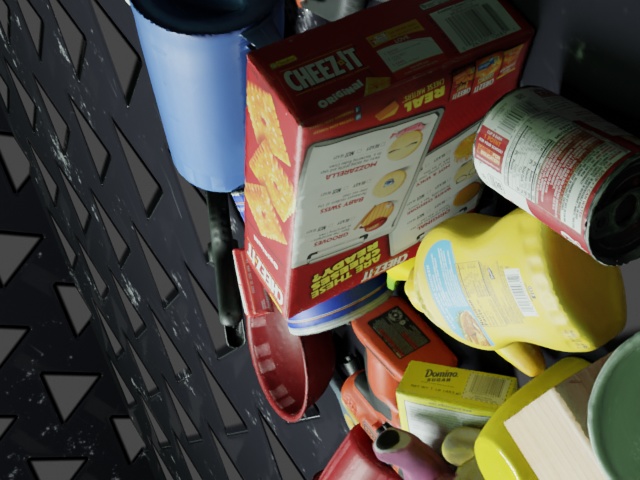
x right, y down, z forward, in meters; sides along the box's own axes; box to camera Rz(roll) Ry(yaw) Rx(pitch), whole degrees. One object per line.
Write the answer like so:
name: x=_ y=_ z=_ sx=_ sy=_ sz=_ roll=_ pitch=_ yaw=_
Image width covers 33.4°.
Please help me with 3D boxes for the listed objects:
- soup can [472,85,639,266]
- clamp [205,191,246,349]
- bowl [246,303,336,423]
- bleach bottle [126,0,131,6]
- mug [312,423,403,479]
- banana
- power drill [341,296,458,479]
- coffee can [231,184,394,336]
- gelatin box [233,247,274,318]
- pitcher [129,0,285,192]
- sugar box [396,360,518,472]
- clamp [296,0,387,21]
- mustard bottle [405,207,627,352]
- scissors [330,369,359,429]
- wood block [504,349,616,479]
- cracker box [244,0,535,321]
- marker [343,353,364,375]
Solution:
soup can: x=0.141 y=-0.039 z=0.598 sx=0.102 sy=0.068 sz=0.068 roll=42 pitch=151 yaw=47
clamp: x=-0.112 y=0.024 z=1.254 sx=0.164 sy=0.036 sz=0.210 roll=95 pitch=166 yaw=-68
bowl: x=-0.027 y=0.119 z=1.194 sx=0.162 sy=0.055 sz=0.162 roll=39 pitch=135 yaw=55
bleach bottle: x=-0.193 y=-0.303 z=1.049 sx=0.102 sy=0.068 sz=0.251 roll=82 pitch=163 yaw=-44
mug: x=0.054 y=0.249 z=1.090 sx=0.082 sy=0.093 sz=0.117 roll=-60 pitch=36 yaw=23
banana: x=0.105 y=0.040 z=0.835 sx=0.198 sy=0.037 sz=0.069 roll=35 pitch=160 yaw=55
power drill: x=0.084 y=0.156 z=0.992 sx=0.185 sy=0.057 sz=0.188 roll=46 pitch=152 yaw=33
coffee can: x=-0.006 y=0.001 z=0.960 sx=0.140 sy=0.102 sz=0.103 roll=67 pitch=160 yaw=-9
gelatin box: x=-0.071 y=0.042 z=1.125 sx=0.089 sy=0.030 sz=0.073 roll=166 pitch=92 yaw=-83
pitcher: x=-0.086 y=-0.145 z=0.957 sx=0.243 sy=0.145 sz=0.149 roll=90 pitch=-176 yaw=-57
sugar box: x=0.122 y=0.184 z=0.897 sx=0.093 sy=0.048 sz=0.176 roll=8 pitch=132 yaw=24
clamp: x=0.011 y=-0.209 z=0.755 sx=0.172 sy=0.039 sz=0.120 roll=4 pitch=116 yaw=68
mustard bottle: x=0.115 y=0.028 z=0.723 sx=0.192 sy=0.058 sz=0.096 roll=-12 pitch=106 yaw=61
scissors: x=0.018 y=0.170 z=1.231 sx=0.202 sy=0.016 sz=0.096 roll=52 pitch=162 yaw=43
wood block: x=0.213 y=0.167 z=0.637 sx=0.206 sy=0.090 sz=0.090 roll=59 pitch=159 yaw=15
cracker box: x=0.034 y=-0.057 z=0.701 sx=0.072 sy=0.164 sz=0.214 roll=55 pitch=158 yaw=27
marker: x=0.056 y=0.177 z=1.140 sx=0.121 sy=0.020 sz=0.020 roll=65 pitch=160 yaw=-3
